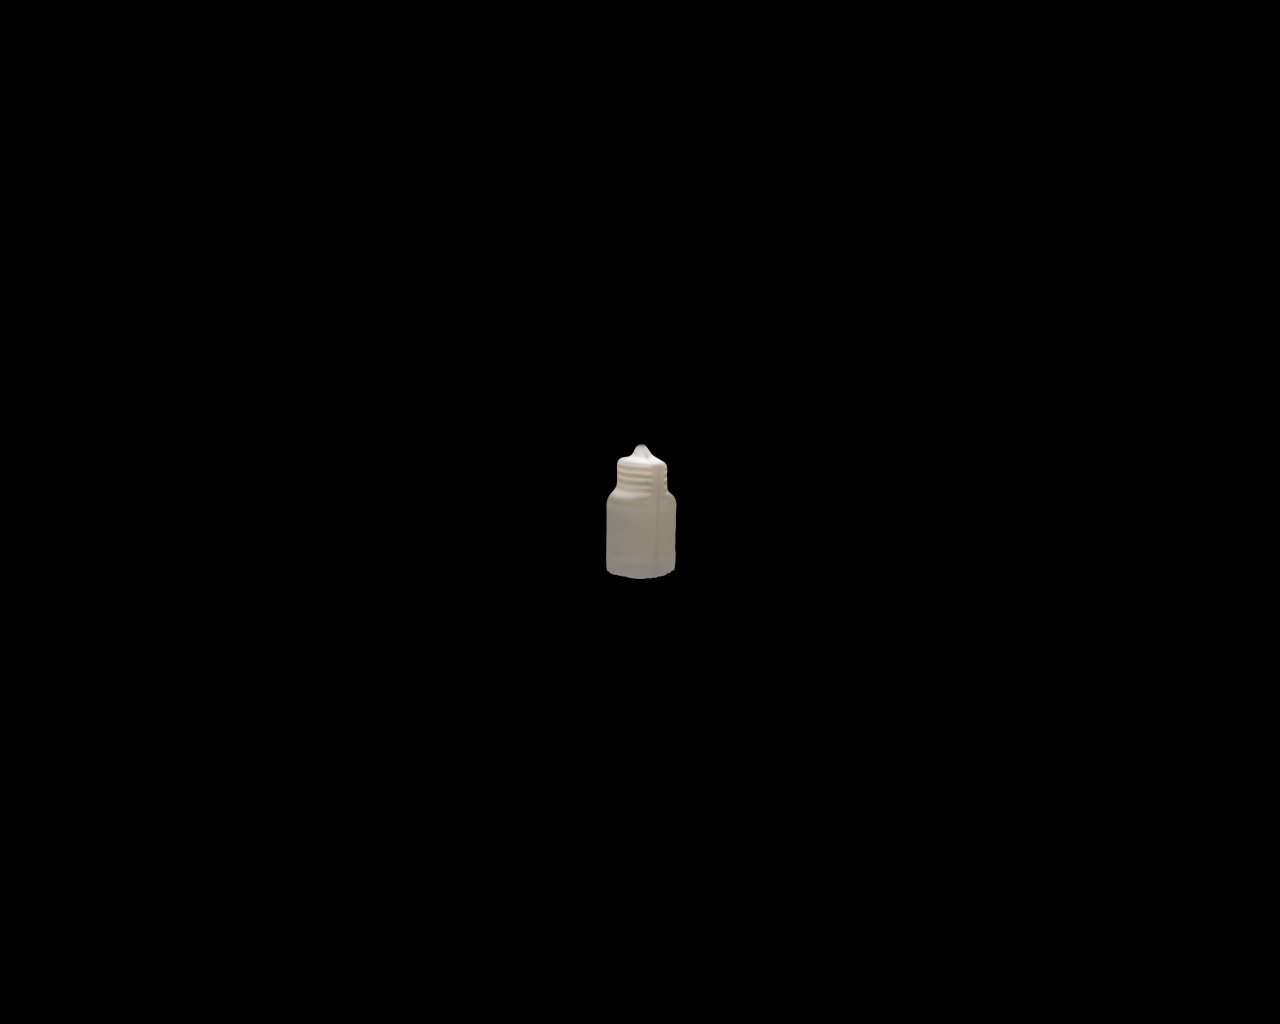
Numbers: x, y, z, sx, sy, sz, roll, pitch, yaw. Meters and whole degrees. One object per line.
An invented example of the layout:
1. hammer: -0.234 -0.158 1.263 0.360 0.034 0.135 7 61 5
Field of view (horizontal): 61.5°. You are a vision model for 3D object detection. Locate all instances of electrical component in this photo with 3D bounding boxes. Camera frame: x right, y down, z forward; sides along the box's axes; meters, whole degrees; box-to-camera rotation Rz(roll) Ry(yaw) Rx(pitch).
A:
1. electrical component: 0.001 -0.003 0.650 0.043 0.080 0.043 0 10 0
